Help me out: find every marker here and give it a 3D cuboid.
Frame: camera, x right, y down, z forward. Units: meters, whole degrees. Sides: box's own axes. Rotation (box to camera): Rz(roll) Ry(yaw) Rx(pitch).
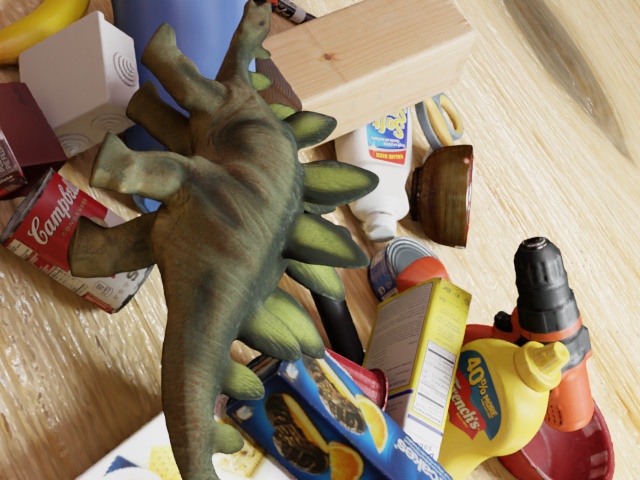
[{"bbox_3d":[-0.046,-0.269,1.215,0.121,0.020,0.020,26,42,-27],"label":"marker"}]

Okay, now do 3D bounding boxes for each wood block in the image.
[{"bbox_3d":[0.042,-0.178,1.081,0.205,0.090,0.091,-25,66,-21],"label":"wood block"}]

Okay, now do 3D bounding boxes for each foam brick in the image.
[{"bbox_3d":[-0.242,-0.076,0.822,0.052,0.051,0.078,-14,69,-51],"label":"foam brick"}]

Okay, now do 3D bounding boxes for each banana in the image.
[{"bbox_3d":[-0.244,-0.209,0.954,0.069,0.037,0.197,15,44,-11],"label":"banana"}]

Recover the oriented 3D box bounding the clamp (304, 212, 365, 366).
[{"bbox_3d":[-0.006,0.001,0.937,0.164,0.036,0.210,-94,161,-45],"label":"clamp"}]

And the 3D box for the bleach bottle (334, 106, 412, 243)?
[{"bbox_3d":[0.061,-0.104,1.143,0.102,0.068,0.251,23,46,-34],"label":"bleach bottle"}]

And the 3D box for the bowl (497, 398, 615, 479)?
[{"bbox_3d":[0.213,0.186,1.043,0.162,0.055,0.162,26,42,-27],"label":"bowl"}]

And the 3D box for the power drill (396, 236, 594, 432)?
[{"bbox_3d":[0.152,0.069,0.946,0.057,0.188,0.184,-29,117,-30],"label":"power drill"}]

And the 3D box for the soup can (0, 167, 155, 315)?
[{"bbox_3d":[-0.180,0.002,0.803,0.102,0.069,0.068,36,39,-17],"label":"soup can"}]

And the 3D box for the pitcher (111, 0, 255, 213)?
[{"bbox_3d":[-0.111,-0.133,0.952,0.149,0.145,0.243,4,57,-19],"label":"pitcher"}]

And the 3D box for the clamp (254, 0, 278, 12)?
[{"bbox_3d":[-0.112,-0.256,1.121,0.171,0.039,0.120,14,50,-37],"label":"clamp"}]

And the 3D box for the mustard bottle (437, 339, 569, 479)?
[{"bbox_3d":[0.133,0.138,0.892,0.058,0.192,0.096,12,50,-38],"label":"mustard bottle"}]

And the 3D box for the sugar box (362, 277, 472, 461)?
[{"bbox_3d":[0.070,0.123,0.892,0.048,0.094,0.176,29,57,-21],"label":"sugar box"}]

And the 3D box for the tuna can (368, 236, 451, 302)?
[{"bbox_3d":[0.090,0.041,1.066,0.086,0.034,0.086,26,42,-27],"label":"tuna can"}]

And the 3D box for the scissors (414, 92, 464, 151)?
[{"bbox_3d":[0.112,-0.187,1.198,0.096,0.016,0.202,-10,78,-57],"label":"scissors"}]

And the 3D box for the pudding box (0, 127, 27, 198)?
[{"bbox_3d":[-0.273,-0.070,0.758,0.090,0.039,0.113,-28,73,-10],"label":"pudding box"}]

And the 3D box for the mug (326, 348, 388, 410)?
[{"bbox_3d":[-0.008,0.137,0.845,0.081,0.093,0.117,29,57,-17],"label":"mug"}]
